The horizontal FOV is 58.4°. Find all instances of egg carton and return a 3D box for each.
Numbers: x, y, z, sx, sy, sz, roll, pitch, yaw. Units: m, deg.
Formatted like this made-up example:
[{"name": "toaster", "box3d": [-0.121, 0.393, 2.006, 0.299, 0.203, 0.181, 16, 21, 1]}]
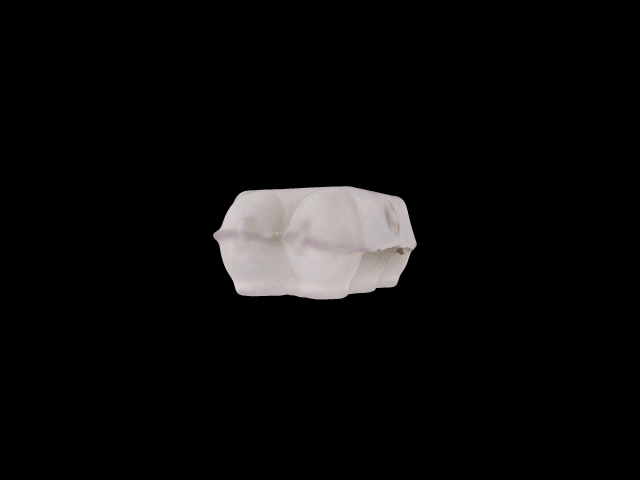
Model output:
[{"name": "egg carton", "box3d": [0.004, 0.001, 0.400, 0.107, 0.069, 0.151, 0, 0, 24]}]
